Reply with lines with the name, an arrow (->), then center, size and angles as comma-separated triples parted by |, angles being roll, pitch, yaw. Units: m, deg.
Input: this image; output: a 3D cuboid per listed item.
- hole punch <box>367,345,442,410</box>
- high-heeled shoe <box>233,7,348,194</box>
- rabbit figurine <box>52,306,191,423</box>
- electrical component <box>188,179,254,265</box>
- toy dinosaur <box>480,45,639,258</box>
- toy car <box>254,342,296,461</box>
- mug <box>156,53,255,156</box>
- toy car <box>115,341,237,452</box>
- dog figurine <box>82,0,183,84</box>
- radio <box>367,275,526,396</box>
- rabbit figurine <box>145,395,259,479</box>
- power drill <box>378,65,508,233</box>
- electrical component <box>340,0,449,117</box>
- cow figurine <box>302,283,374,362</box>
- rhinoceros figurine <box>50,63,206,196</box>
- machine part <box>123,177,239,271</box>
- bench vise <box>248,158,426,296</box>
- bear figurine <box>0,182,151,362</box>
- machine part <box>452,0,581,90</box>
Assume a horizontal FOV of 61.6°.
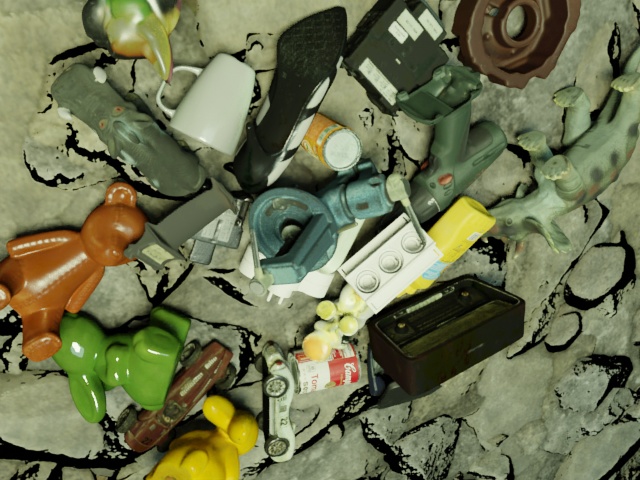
hole punch -> 0.139, 0.221, 0.911 | 0.142, 0.092, 0.115 | -14, 144, -18
high-heeled shoe -> -0.030, -0.171, 0.692 | 0.249, 0.086, 0.145 | -54, 165, -18
rabbit figurine -> -0.276, 0.153, 0.718 | 0.170, 0.121, 0.159 | 19, 112, -8
electrical component -> -0.143, -0.017, 0.715 | 0.075, 0.048, 0.119 | 19, 102, -26
toy dinosaur -> 0.418, -0.128, 0.847 | 0.405, 0.131, 0.192 | -41, 132, -5
toy car -> -0.068, 0.255, 0.842 | 0.056, 0.074, 0.201 | -6, 113, -17
mug -> -0.132, -0.171, 0.643 | 0.109, 0.081, 0.107 | 27, 91, -13
toy car -> -0.209, 0.235, 0.794 | 0.202, 0.053, 0.089 | -44, 117, 2
dog figurine -> -0.151, -0.276, 0.554 | 0.192, 0.109, 0.219 | -8, 107, -14
radio -> 0.196, 0.140, 0.845 | 0.230, 0.131, 0.073 | -20, 118, -23
rabbit figurine -> -0.156, 0.305, 0.798 | 0.173, 0.122, 0.162 | -25, 137, -54
power drill -> 0.161, -0.118, 0.741 | 0.232, 0.086, 0.207 | -36, 137, -9
electrical component -> 0.100, -0.247, 0.704 | 0.134, 0.058, 0.114 | -48, 121, 3
cow figurine -> 0.040, 0.112, 0.824 | 0.068, 0.098, 0.167 | 43, 96, 14
rhinoceros figurine -> -0.215, -0.117, 0.610 | 0.073, 0.112, 0.190 | -43, 128, 2
machine part -> -0.163, -0.016, 0.648 | 0.139, 0.039, 0.084 | -38, 153, 0
bench vise -> -0.005, -0.011, 0.650 | 0.224, 0.241, 0.128 | -2, 119, 25
bear figurine -> -0.282, 0.030, 0.639 | 0.196, 0.132, 0.120 | -28, 123, -1
machine part -> 0.270, -0.302, 0.747 | 0.179, 0.056, 0.179 | -7, 114, -17
